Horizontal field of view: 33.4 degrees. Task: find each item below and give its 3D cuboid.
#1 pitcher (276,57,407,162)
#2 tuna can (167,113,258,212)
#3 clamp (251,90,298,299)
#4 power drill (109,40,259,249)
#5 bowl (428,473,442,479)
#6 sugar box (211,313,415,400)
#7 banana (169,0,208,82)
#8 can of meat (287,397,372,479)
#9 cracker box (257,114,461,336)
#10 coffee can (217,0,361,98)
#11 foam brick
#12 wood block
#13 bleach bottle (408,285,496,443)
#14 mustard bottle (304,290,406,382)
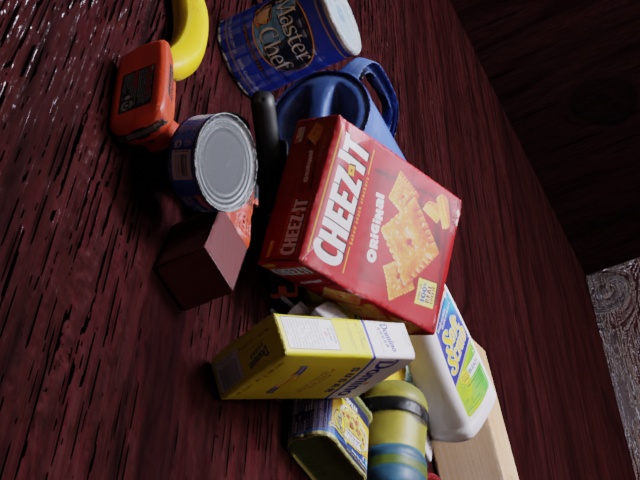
[{"bbox_3d":[0.047,-0.109,1.361,0.242,0.149,0.145,45,27,-57],"label":"pitcher"},{"bbox_3d":[-0.093,-0.066,0.924,0.086,0.034,0.086,-1,91,-56],"label":"tuna can"},{"bbox_3d":[-0.045,-0.041,1.150,0.164,0.036,0.210,58,26,-82],"label":"clamp"},{"bbox_3d":[-0.119,-0.097,1.008,0.187,0.057,0.184,51,26,-43],"label":"power drill"},{"bbox_3d":[0.123,0.349,1.207,0.162,0.055,0.162,54,24,-38],"label":"bowl"},{"bbox_3d":[-0.003,0.109,0.968,0.175,0.093,0.048,10,52,-44],"label":"sugar box"},{"bbox_3d":[-0.145,-0.218,1.106,0.069,0.037,0.198,34,36,-36],"label":"banana"},{"bbox_3d":[0.009,0.191,1.060,0.102,0.057,0.084,55,25,-34],"label":"can of meat"},{"bbox_3d":[0.051,-0.010,1.121,0.213,0.072,0.164,30,66,-39],"label":"cracker box"},{"bbox_3d":[-0.036,-0.240,1.262,0.102,0.140,0.103,54,24,-38],"label":"coffee can"},{"bbox_3d":[-0.103,0.016,0.940,0.051,0.053,0.078,61,21,-24],"label":"foam brick"},{"bbox_3d":[0.200,0.251,1.472,0.090,0.091,0.206,40,34,-57],"label":"wood block"},{"bbox_3d":[0.130,0.113,1.266,0.102,0.068,0.251,-47,120,-43],"label":"bleach bottle"},{"bbox_3d":[0.035,0.102,1.223,0.191,0.058,0.096,51,28,-41],"label":"mustard bottle"}]
